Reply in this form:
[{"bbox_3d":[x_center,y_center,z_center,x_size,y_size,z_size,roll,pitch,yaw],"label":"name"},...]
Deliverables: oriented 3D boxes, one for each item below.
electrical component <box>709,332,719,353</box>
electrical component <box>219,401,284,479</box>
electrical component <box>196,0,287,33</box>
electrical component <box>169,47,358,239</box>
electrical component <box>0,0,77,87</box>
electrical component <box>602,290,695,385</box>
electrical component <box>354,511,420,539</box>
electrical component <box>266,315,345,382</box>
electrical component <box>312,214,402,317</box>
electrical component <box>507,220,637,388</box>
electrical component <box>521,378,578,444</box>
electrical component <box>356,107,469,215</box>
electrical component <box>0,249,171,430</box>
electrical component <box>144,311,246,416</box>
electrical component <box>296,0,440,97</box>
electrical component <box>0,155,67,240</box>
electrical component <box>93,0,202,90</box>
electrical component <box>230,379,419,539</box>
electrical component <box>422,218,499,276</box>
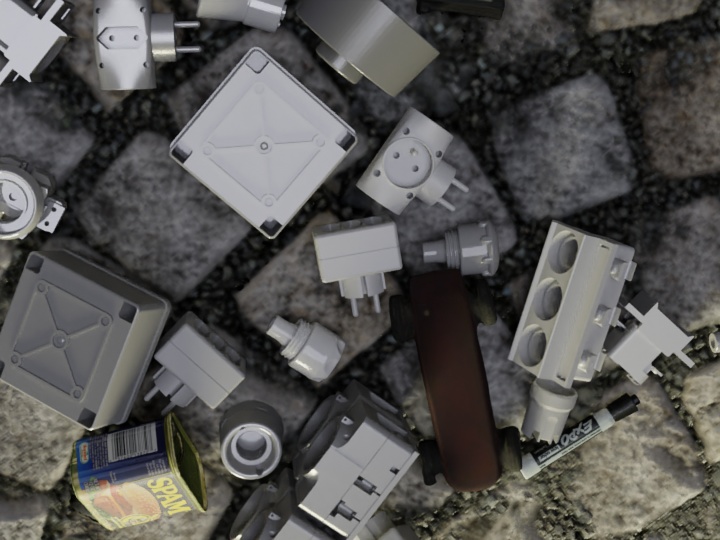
[{"bbox_3d":[0.334,0.059,0.927,0.062,0.043,0.043,-6,102,-3],"label":"electrical component"},{"bbox_3d":[-0.091,0.143,0.898,0.055,0.047,0.055,-1,102,-6],"label":"electrical component"},{"bbox_3d":[-0.090,-0.208,0.829,0.065,0.044,0.044,14,100,-13],"label":"electrical component"},{"bbox_3d":[-0.076,-0.100,0.844,0.109,0.056,0.108,40,95,-12],"label":"electrical component"},{"bbox_3d":[-0.258,-0.180,0.817,0.064,0.042,0.081,39,95,-10],"label":"electrical component"},{"bbox_3d":[0.240,0.059,0.917,0.081,0.042,0.063,41,96,-11],"label":"electrical component"},{"bbox_3d":[0.017,0.233,0.923,0.047,0.066,0.076,-40,74,3],"label":"electrical component"},{"bbox_3d":[-0.047,0.061,0.888,0.062,0.043,0.043,33,97,-10],"label":"electrical component"},{"bbox_3d":[0.000,0.000,0.878,0.066,0.047,0.076,-10,103,-4],"label":"electrical component"},{"bbox_3d":[0.177,0.028,0.892,0.063,0.079,0.121,11,101,-31],"label":"electrical component"},{"bbox_3d":[0.161,0.121,0.924,0.040,0.040,0.046,12,106,-8],"label":"electrical component"},{"bbox_3d":[0.051,-0.078,0.868,0.079,0.044,0.077,34,97,-11],"label":"electrical component"},{"bbox_3d":[-0.219,0.053,0.842,0.109,0.056,0.108,25,99,16],"label":"electrical component"},{"bbox_3d":[-0.143,0.086,0.881,0.066,0.047,0.076,44,95,-12],"label":"electrical component"},{"bbox_3d":[0.000,-0.176,0.813,0.108,0.108,0.060,39,102,-12],"label":"electrical component"},{"bbox_3d":[-0.271,-0.055,0.833,0.078,0.057,0.058,28,98,-11],"label":"electrical component"},{"bbox_3d":[-0.162,-0.178,0.826,0.079,0.043,0.077,-2,102,-5],"label":"electrical component"},{"bbox_3d":[-0.039,0.188,0.883,0.060,0.105,0.186,36,96,-12],"label":"electrical component"},{"bbox_3d":[0.082,-0.017,0.885,0.062,0.048,0.048,-5,102,2],"label":"electrical component"}]
